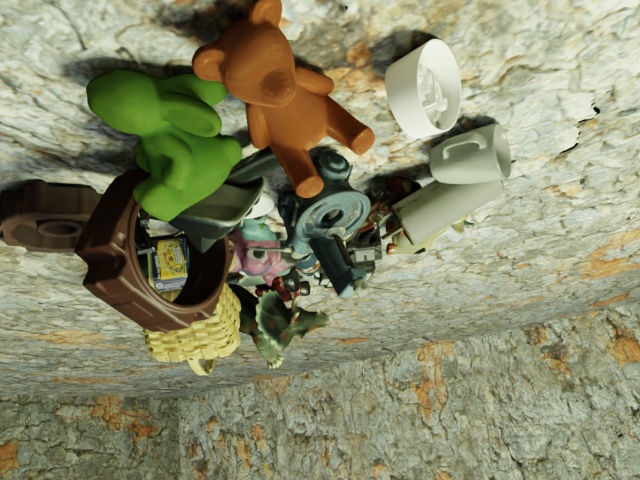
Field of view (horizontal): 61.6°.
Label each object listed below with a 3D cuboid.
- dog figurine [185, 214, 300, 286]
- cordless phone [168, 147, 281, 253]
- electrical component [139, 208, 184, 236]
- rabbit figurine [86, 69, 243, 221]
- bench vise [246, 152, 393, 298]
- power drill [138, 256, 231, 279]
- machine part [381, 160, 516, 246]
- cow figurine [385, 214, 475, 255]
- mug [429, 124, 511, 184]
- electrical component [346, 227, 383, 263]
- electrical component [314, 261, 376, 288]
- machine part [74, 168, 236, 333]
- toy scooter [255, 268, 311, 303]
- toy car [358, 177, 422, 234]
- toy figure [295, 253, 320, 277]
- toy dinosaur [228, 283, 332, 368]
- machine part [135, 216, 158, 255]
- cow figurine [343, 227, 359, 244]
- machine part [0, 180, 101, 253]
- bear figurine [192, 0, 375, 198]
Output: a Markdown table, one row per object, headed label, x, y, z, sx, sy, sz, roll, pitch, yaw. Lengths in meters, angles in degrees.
| label | x | y | z | sx | sy | sz | roll | pitch | yaw |
| --- | --- | --- | --- | --- | --- | --- | --- | --- | --- |
| dog figurine | -0.138 | 0.028 | 1.014 | 0.192 | 0.108 | 0.219 | -9 | 162 | 2 |
| cordless phone | -0.099 | -0.073 | 0.703 | 0.184 | 0.147 | 0.088 | -25 | 112 | 29 |
| electrical component | -0.243 | -0.041 | 0.873 | 0.078 | 0.045 | 0.102 | -23 | 154 | 38 |
| rabbit figurine | -0.175 | -0.120 | 0.604 | 0.159 | 0.121 | 0.170 | -17 | 142 | 19 |
| bench vise | 0.007 | -0.003 | 0.818 | 0.129 | 0.241 | 0.223 | 2 | 138 | -37 |
| power drill | -0.272 | 0.082 | 1.139 | 0.232 | 0.086 | 0.207 | -3 | 162 | -10 |
| machine part | 0.204 | -0.064 | 0.868 | 0.243 | 0.079 | 0.079 | -32 | 156 | 4 |
| cow figurine | 0.205 | -0.032 | 1.011 | 0.127 | 0.085 | 0.194 | 2 | 155 | -10 |
| mug | 0.213 | -0.121 | 0.789 | 0.107 | 0.081 | 0.109 | -12 | 165 | 36 |
| electrical component | 0.089 | 0.017 | 1.100 | 0.075 | 0.048 | 0.119 | -5 | 155 | 1 |
| electrical component | 0.053 | 0.069 | 1.254 | 0.134 | 0.058 | 0.115 | -3 | 157 | -12 |
| machine part | -0.219 | 0.012 | 0.756 | 0.087 | 0.201 | 0.200 | -12 | 137 | 31 |
| toy scooter | -0.105 | 0.111 | 1.286 | 0.135 | 0.075 | 0.183 | -6 | 162 | 11 |
| toy car | 0.098 | -0.053 | 0.963 | 0.089 | 0.053 | 0.202 | 1 | 156 | -30 |
| toy figure | -0.028 | 0.044 | 1.158 | 0.058 | 0.064 | 0.154 | -46 | 165 | -7 |
| toy dinosaur | -0.173 | 0.161 | 1.230 | 0.405 | 0.131 | 0.191 | 18 | 141 | 31 |
| machine part | -0.310 | -0.007 | 0.916 | 0.039 | 0.084 | 0.139 | -36 | 176 | -17 |
| cow figurine | 0.010 | -0.015 | 0.965 | 0.068 | 0.098 | 0.167 | -3 | 159 | -31 |
| machine part | -0.401 | -0.030 | 0.831 | 0.179 | 0.056 | 0.179 | -7 | 160 | -3 |
| bear figurine | -0.034 | -0.148 | 0.573 | 0.120 | 0.132 | 0.195 | -40 | 159 | 1 |
